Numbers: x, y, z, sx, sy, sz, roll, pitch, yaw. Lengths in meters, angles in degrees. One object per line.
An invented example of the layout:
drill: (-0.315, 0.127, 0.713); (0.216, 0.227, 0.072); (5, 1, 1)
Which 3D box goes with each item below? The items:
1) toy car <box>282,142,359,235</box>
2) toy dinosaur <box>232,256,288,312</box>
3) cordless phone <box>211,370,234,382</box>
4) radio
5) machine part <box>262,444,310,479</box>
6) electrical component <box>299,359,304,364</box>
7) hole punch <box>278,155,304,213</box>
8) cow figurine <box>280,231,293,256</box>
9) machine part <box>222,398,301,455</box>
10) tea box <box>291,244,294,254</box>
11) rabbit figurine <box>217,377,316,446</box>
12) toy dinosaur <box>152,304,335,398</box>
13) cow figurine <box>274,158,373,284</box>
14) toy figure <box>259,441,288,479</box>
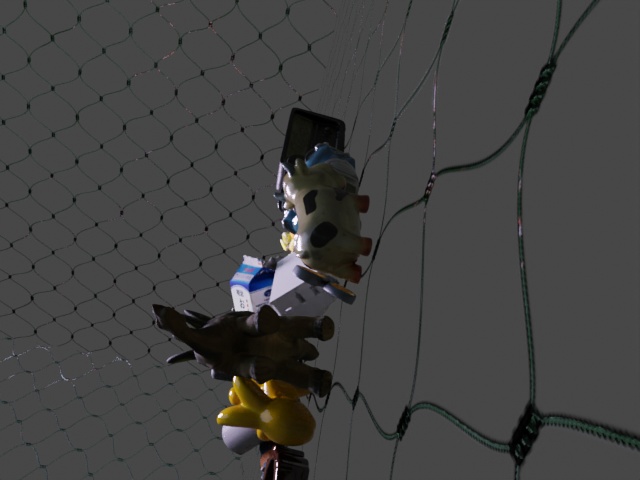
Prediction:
toy car: (0.016, -0.072, 0.861); (0.103, 0.109, 0.161); (20, 87, 61)
toy dinosaur: (-0.133, 0.121, 1.403); (0.404, 0.131, 0.192); (77, -148, -83)
cordless phone: (-0.148, 0.327, 1.151); (0.089, 0.184, 0.146); (160, 121, -78)
radio: (-0.016, -0.187, 1.155); (0.230, 0.131, 0.073); (-84, 8, -46)
machine part: (-0.058, 0.395, 0.791); (0.179, 0.056, 0.179); (-167, 89, -83)
electrical component: (-0.101, 0.259, 1.082); (0.058, 0.134, 0.115); (118, 161, -72)
hole punch: (-0.002, -0.091, 0.982); (0.092, 0.116, 0.142); (-3, -71, -70)
cow figurine: (-0.033, -0.006, 1.239); (0.068, 0.098, 0.167); (59, 164, 8)
machine part: (-0.113, 0.340, 1.021); (0.243, 0.079, 0.079); (-43, 26, 33)
tea box: (-0.043, 0.086, 1.187); (0.169, 0.068, 0.098); (109, 172, -56)
rabbit figurine: (-0.070, 0.258, 0.835); (0.122, 0.162, 0.173); (-67, 23, -5)
toy dinosaur: (-0.079, 0.146, 0.747); (0.470, 0.199, 0.105); (37, -119, -57)
cow figurine: (0.001, -0.037, 0.729); (0.195, 0.127, 0.085); (-89, 15, -49)
toy figure: (-0.091, 0.418, 1.040); (0.058, 0.064, 0.154); (-39, 19, 6)
